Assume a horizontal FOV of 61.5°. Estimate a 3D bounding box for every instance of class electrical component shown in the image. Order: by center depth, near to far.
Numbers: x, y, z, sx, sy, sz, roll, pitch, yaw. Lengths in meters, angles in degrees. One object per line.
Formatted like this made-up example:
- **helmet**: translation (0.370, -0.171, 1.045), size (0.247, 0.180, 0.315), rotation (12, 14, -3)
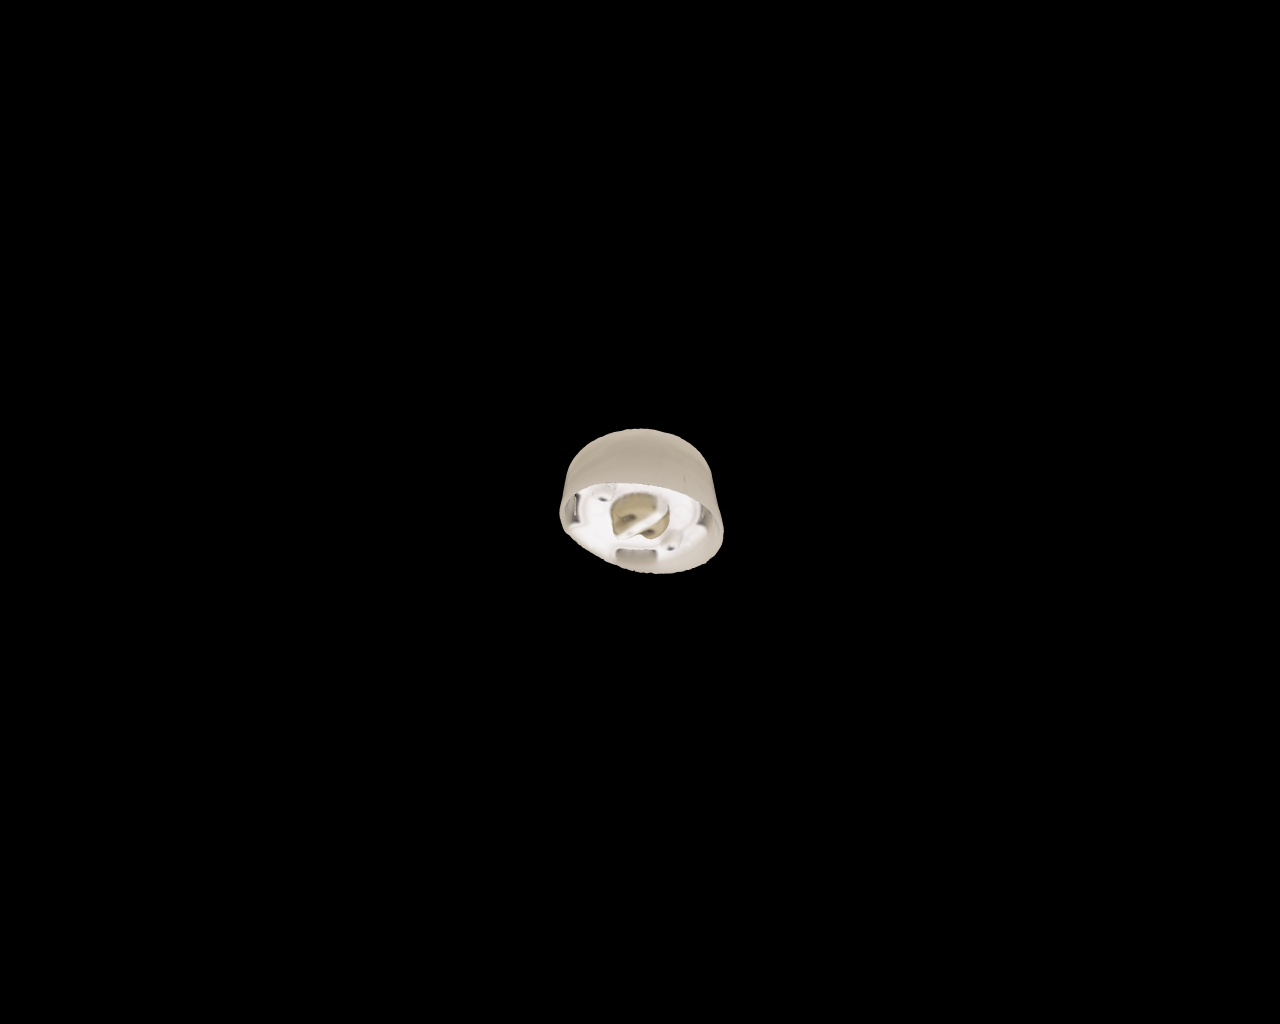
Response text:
- **electrical component**: translation (0.001, -0.003, 0.650), size (0.099, 0.064, 0.099), rotation (0, -43, 0)
